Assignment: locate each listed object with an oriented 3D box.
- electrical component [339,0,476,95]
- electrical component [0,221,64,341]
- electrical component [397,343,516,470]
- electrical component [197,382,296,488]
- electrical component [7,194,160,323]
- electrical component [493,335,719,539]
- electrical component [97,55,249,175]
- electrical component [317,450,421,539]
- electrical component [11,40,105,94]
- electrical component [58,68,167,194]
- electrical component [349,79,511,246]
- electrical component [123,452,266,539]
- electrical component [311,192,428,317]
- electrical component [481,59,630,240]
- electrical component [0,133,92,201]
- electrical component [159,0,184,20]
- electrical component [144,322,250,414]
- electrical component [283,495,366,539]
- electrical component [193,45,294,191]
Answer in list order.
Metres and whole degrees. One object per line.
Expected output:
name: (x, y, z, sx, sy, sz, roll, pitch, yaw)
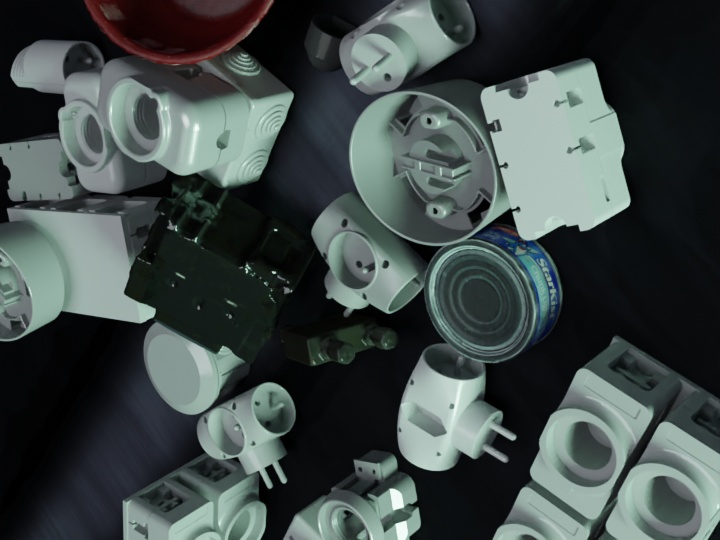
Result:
electrical component: (0.020, -0.134, 0.652, 0.077, 0.079, 0.044, -22, 108, 42)
electrical component: (-0.294, 0.008, 0.886, 0.099, 0.064, 0.099, 15, 116, 35)
electrical component: (0.069, 0.101, 0.725, 0.079, 0.043, 0.077, 29, 123, 28)
electrical component: (-0.084, 0.138, 0.863, 0.077, 0.044, 0.079, -29, 87, 42)
electrical component: (-0.218, -0.014, 0.902, 0.150, 0.062, 0.089, 5, 110, 38)
electrical component: (0.155, 0.150, 0.663, 0.105, 0.060, 0.186, 34, 125, 25)
electrical component: (-0.131, -0.107, 0.730, 0.095, 0.059, 0.053, 32, 124, 26)
electrical component: (0.005, 0.182, 0.799, 0.058, 0.057, 0.078, 2, 108, 39)
electrical component: (-0.253, -0.167, 0.884, 0.081, 0.043, 0.043, 11, 113, 36)
electrical component: (-0.196, -0.111, 0.850, 0.054, 0.059, 0.095, 8, 112, 37)
electrical component: (0.050, -0.067, 0.659, 0.099, 0.064, 0.099, 28, 131, 38)
electrical component: (-0.140, 0.261, 0.915, 0.060, 0.105, 0.186, 21, 119, 32)
electrical component: (0.000, 0.000, 0.742, 0.077, 0.044, 0.079, 46, 129, 16)
electrical component: (0.114, -0.070, 0.615, 0.050, 0.056, 0.089, -10, 100, 41)
electrical component: (-0.251, -0.089, 0.905, 0.089, 0.056, 0.050, 1, 107, 39)
electrical component: (-0.147, -0.181, 0.787, 0.047, 0.055, 0.055, 42, 128, 14)
electrical component: (-0.133, 0.072, 0.874, 0.080, 0.051, 0.080, 15, 116, 34)
electrical component: (-0.029, 0.231, 0.833, 0.083, 0.076, 0.047, 40, 127, 21)
electrical component: (-0.103, -0.115, 0.779, 0.100, 0.048, 0.099, 42, 128, 19)
